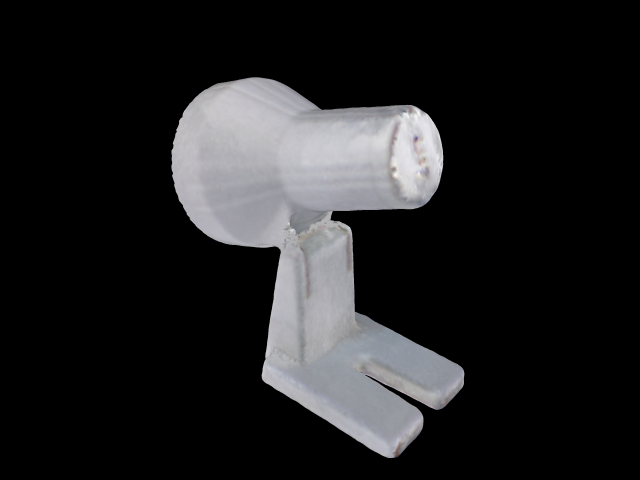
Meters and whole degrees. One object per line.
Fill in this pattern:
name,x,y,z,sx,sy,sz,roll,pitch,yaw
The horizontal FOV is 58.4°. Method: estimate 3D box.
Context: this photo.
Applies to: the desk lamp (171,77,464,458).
desk lamp,0.004,0.001,0.400,0.202,0.214,0.118,22,37,34
